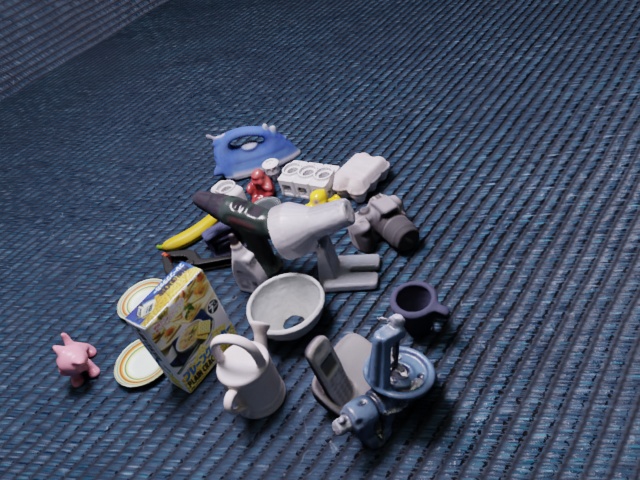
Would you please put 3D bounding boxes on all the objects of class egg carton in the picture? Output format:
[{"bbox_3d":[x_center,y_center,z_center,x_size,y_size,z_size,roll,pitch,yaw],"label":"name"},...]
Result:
[{"bbox_3d":[0.106,-0.165,1.486,0.107,0.069,0.150,20,53,35],"label":"egg carton"}]

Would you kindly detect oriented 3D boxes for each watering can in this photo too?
[{"bbox_3d":[-0.136,0.227,1.045,0.101,0.194,0.172,-13,41,6],"label":"watering can"}]

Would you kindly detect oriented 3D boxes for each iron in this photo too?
[{"bbox_3d":[-0.196,-0.274,1.657,0.258,0.142,0.118,-15,41,3],"label":"iron"}]

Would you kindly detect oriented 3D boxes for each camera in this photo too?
[{"bbox_3d":[0.149,-0.032,1.301,0.143,0.101,0.136,-29,42,-12],"label":"camera"}]

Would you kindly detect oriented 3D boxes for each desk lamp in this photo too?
[{"bbox_3d":[0.011,0.004,1.223,0.203,0.214,0.118,-5,43,14],"label":"desk lamp"}]

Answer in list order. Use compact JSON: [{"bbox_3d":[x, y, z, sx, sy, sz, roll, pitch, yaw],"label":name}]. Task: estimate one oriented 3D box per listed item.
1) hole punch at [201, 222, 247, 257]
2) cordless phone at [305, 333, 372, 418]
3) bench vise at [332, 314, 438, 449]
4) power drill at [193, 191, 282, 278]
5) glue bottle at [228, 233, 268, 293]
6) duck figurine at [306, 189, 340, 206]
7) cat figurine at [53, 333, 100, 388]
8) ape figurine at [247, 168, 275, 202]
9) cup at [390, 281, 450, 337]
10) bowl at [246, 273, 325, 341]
[{"bbox_3d":[-0.243,-0.018,1.430,0.109,0.091,0.100,-28,42,-12],"label":"hole punch"},{"bbox_3d":[0.040,0.212,1.007,0.093,0.185,0.148,14,50,31],"label":"cordless phone"},{"bbox_3d":[0.109,0.234,0.933,0.121,0.220,0.208,16,51,32],"label":"bench vise"},{"bbox_3d":[-0.170,-0.013,1.310,0.228,0.209,0.076,11,49,29],"label":"power drill"},{"bbox_3d":[-0.167,0.050,1.267,0.078,0.173,0.037,8,47,27],"label":"glue bottle"},{"bbox_3d":[0.007,-0.089,1.425,0.105,0.086,0.077,-33,43,-17],"label":"duck figurine"},{"bbox_3d":[-0.525,0.248,1.218,0.067,0.118,0.127,-29,42,-13],"label":"cat figurine"},{"bbox_3d":[-0.161,-0.152,1.548,0.077,0.092,0.076,20,54,35],"label":"ape figurine"},{"bbox_3d":[0.197,0.144,1.096,0.117,0.095,0.092,16,51,33],"label":"cup"},{"bbox_3d":[-0.065,0.152,1.194,0.167,0.075,0.167,-10,42,9],"label":"bowl"}]
